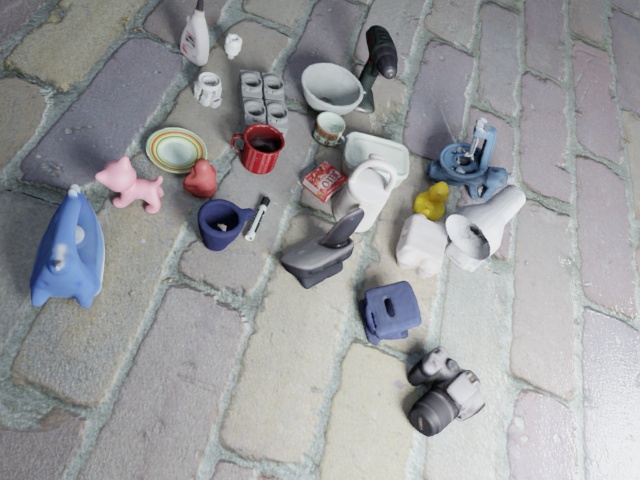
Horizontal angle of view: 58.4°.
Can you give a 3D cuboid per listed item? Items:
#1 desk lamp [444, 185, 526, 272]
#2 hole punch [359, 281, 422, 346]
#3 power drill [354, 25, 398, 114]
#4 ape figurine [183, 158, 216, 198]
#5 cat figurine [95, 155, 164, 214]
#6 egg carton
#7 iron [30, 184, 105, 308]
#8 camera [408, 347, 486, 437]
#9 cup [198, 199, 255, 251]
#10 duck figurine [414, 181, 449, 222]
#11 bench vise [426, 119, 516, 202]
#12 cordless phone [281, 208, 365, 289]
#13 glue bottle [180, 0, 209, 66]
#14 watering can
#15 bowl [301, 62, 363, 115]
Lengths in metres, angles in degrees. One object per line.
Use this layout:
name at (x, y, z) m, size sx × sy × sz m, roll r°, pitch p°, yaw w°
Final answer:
desk lamp at (0.356, -0.024, 1.273) m, size 0.204 × 0.213 × 0.118 m, roll -34°, pitch 73°, yaw -34°
hole punch at (0.141, 0.146, 1.158) m, size 0.101 × 0.091 × 0.108 m, roll -2°, pitch 58°, yaw -21°
power drill at (0.139, -0.432, 1.476) m, size 0.076 × 0.208 × 0.229 m, roll 7°, pitch 55°, yaw -15°
ape figurine at (-0.250, -0.138, 1.210) m, size 0.078 × 0.092 × 0.076 m, roll -19°, pitch 65°, yaw -29°
cat figurine at (-0.374, -0.117, 1.135) m, size 0.128 × 0.117 × 0.067 m, roll 7°, pitch 55°, yaw -15°
egg carton at (0.230, 0.010, 1.295) m, size 0.107 × 0.069 × 0.150 m, roll 23°, pitch 53°, yaw -4°
iron at (-0.447, -0.013, 1.023) m, size 0.119 × 0.141 × 0.258 m, roll 3°, pitch 56°, yaw -17°
camera at (0.226, 0.292, 1.083) m, size 0.137 × 0.100 × 0.143 m, roll -30°, pitch 71°, yaw -33°
cup at (-0.192, -0.025, 1.152) m, size 0.118 × 0.095 × 0.091 m, roll -18°, pitch 64°, yaw -29°
duck figurine at (0.275, -0.099, 1.375) m, size 0.077 × 0.086 × 0.105 m, roll 33°, pitch 53°, yaw 5°
bench vise at (0.392, -0.204, 1.405) m, size 0.208 × 0.219 × 0.121 m, roll 3°, pitch 56°, yaw -18°
cordless phone at (0.011, 0.004, 1.148) m, size 0.148 × 0.185 × 0.094 m, roll -31°, pitch 71°, yaw -33°
glue bottle at (-0.301, -0.513, 1.396) m, size 0.078 × 0.173 × 0.037 m, roll 40°, pitch 54°, yaw 10°
watering can at (0.102, -0.116, 1.257) m, size 0.101 × 0.194 × 0.172 m, roll 3°, pitch 56°, yaw -18°
bowl at (0.023, -0.376, 1.481) m, size 0.168 × 0.074 × 0.167 m, roll 10°, pitch 55°, yaw -13°
